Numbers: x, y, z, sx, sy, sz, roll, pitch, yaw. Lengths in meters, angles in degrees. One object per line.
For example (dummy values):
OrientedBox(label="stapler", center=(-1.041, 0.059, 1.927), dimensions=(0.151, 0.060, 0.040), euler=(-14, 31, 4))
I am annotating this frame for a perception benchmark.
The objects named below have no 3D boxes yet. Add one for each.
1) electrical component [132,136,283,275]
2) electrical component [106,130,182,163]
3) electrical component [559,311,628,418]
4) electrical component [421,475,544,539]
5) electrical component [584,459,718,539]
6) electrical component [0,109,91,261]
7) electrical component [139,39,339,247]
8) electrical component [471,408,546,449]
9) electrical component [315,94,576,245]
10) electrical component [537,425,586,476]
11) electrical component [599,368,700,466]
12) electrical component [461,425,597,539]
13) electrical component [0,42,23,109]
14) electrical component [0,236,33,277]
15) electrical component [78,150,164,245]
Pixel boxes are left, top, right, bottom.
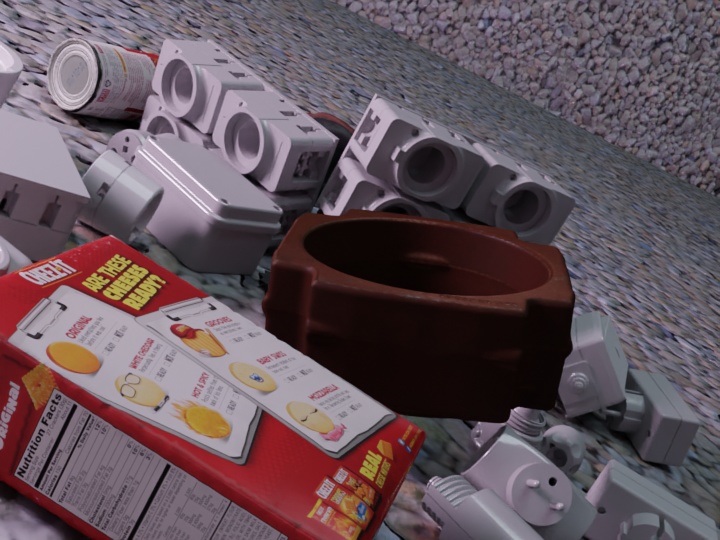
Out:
OrientedBox(label="electrical component", center=(-0.125, -0.051, 0.841), dimensions=(0.113, 0.057, 0.078), euler=(40, 21, 31))
OrientedBox(label="electrical component", center=(-0.178, -0.093, 0.895), dimensions=(0.045, 0.045, 0.055), euler=(38, 20, 24))
OrientedBox(label="electrical component", center=(0.197, 0.082, 0.931), dimensions=(0.096, 0.061, 0.061), euler=(-56, 125, -72))
OrientedBox(label="electrical component", center=(0.068, 0.148, 0.617), dimensions=(0.043, 0.043, 0.081), euler=(6, 29, -51))
OrientedBox(label="electrical component", center=(0.191, 0.179, 0.717), dimensions=(0.083, 0.047, 0.076), euler=(31, 17, 6))
OrientedBox(label="electrical component", center=(-0.273, -0.067, 0.652), dimensions=(0.186, 0.060, 0.105), euler=(16, 22, -35))
OrientedBox(label="electrical component", center=(-0.115, -0.111, 0.926), dimensions=(0.060, 0.105, 0.186), euler=(-8, 39, -46))
OrientedBox(label="electrical component", center=(0.112, 0.108, 0.763), dimensions=(0.048, 0.062, 0.048), euler=(26, 18, -9))
OrientedBox(label="electrical component", center=(0.073, -0.054, 0.886), dimensions=(0.186, 0.105, 0.060), euler=(20, 20, -27))
OrientedBox(label="electrical component", center=(0.152, 0.133, 0.806), dimensions=(0.035, 0.035, 0.061), euler=(34, 16, 13))
OrientedBox(label="electrical component", center=(0.242, 0.125, 0.945), dimensions=(0.076, 0.047, 0.083), euler=(12, 22, -13))
OrientedBox(label="electrical component", center=(0.107, 0.136, 0.658), dimensions=(0.077, 0.043, 0.079), euler=(43, -9, 4))
OrientedBox(label="electrical component", center=(-0.315, -0.147, 0.804), dimensions=(0.108, 0.060, 0.108), euler=(27, 18, -9))
OrientedBox(label="electrical component", center=(-0.213, 0.010, 0.536), dimensions=(0.054, 0.059, 0.095), euler=(35, 19, 18))
OrientedBox(label="electrical component", center=(-0.173, -0.050, 0.771), dimensions=(0.047, 0.055, 0.055), euler=(33, 18, -1))
